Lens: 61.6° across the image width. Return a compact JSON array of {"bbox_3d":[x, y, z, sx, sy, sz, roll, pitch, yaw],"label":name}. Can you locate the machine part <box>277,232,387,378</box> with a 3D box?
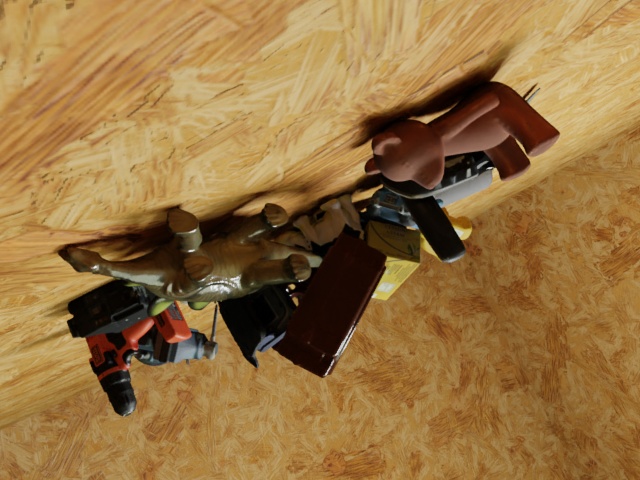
[{"bbox_3d":[0.023,0.102,0.811,0.201,0.087,0.201,-61,171,-11],"label":"machine part"}]

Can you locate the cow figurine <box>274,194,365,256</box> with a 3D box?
[{"bbox_3d":[-0.002,-0.003,0.936,0.167,0.098,0.068,-31,177,33],"label":"cow figurine"}]

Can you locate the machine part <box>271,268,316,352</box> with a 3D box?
[{"bbox_3d":[-0.040,0.115,0.970,0.179,0.179,0.056,-26,149,1],"label":"machine part"}]

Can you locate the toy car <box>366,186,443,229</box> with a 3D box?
[{"bbox_3d":[0.148,-0.076,0.924,0.109,0.103,0.161,19,-176,27],"label":"toy car"}]

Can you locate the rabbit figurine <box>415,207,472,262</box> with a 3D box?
[{"bbox_3d":[0.259,-0.047,1.313,0.162,0.173,0.121,12,128,-19],"label":"rabbit figurine"}]

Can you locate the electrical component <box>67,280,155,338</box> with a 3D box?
[{"bbox_3d":[-0.310,0.104,0.816,0.134,0.058,0.115,-27,170,5],"label":"electrical component"}]

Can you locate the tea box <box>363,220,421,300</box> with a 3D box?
[{"bbox_3d":[0.105,0.041,0.968,0.098,0.068,0.169,12,149,-11],"label":"tea box"}]

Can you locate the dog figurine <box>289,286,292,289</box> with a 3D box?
[{"bbox_3d":[-0.116,0.088,1.165,0.191,0.108,0.219,-33,174,27],"label":"dog figurine"}]

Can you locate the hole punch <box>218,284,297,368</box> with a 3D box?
[{"bbox_3d":[-0.103,0.123,0.896,0.092,0.142,0.115,-25,161,-37],"label":"hole punch"}]

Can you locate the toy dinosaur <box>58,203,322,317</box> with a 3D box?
[{"bbox_3d":[-0.116,0.031,0.728,0.199,0.105,0.471,-24,161,39],"label":"toy dinosaur"}]

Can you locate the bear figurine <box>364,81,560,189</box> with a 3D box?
[{"bbox_3d":[0.161,-0.109,0.653,0.196,0.132,0.120,-30,167,-13],"label":"bear figurine"}]

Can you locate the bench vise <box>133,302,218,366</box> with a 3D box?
[{"bbox_3d":[-0.294,0.195,1.087,0.224,0.129,0.240,-3,171,6],"label":"bench vise"}]

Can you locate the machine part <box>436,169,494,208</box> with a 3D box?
[{"bbox_3d":[0.270,-0.115,1.121,0.243,0.079,0.079,-22,171,-17],"label":"machine part"}]

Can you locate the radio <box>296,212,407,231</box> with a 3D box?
[{"bbox_3d":[0.063,-0.001,1.076,0.229,0.073,0.131,-5,160,-36],"label":"radio"}]

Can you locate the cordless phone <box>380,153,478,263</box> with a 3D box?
[{"bbox_3d":[0.193,-0.065,0.823,0.146,0.184,0.088,-21,166,-29],"label":"cordless phone"}]

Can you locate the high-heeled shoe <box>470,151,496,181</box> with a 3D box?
[{"bbox_3d":[0.248,-0.163,0.885,0.145,0.086,0.248,5,164,25],"label":"high-heeled shoe"}]

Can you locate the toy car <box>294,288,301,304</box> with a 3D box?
[{"bbox_3d":[-0.031,0.091,1.200,0.053,0.089,0.201,-19,135,-19],"label":"toy car"}]
